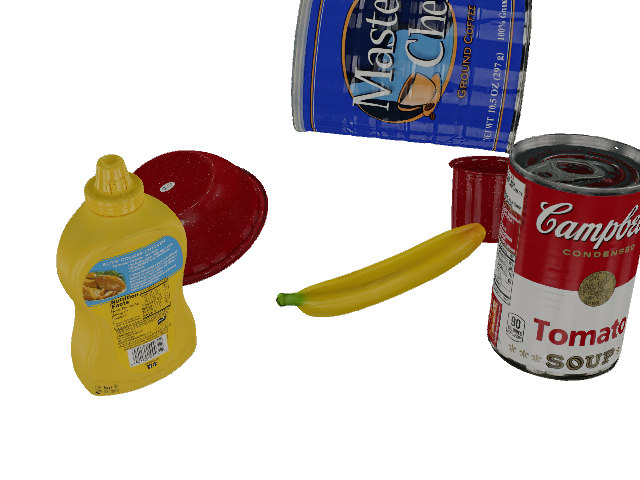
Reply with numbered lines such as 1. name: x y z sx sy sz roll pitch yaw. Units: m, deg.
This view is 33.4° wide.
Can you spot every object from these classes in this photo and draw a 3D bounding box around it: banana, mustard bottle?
1. banana: 0.061 0.033 0.978 0.198 0.037 0.069 -22 -9 9
2. mustard bottle: -0.144 0.022 0.783 0.096 0.192 0.058 -22 43 -26

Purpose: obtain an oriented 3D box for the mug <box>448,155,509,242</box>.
1. mug: 0.199 -0.048 1.201 0.117 0.081 0.093 -9 19 -31

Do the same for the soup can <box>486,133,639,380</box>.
1. soup can: 0.119 0.008 0.516 0.068 0.102 0.068 2 26 -1

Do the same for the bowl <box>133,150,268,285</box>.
1. bowl: -0.133 -0.033 0.993 0.162 0.162 0.055 0 -41 20

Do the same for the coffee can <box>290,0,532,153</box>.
1. coffee can: 0.058 -0.114 0.687 0.140 0.103 0.103 7 1 5
